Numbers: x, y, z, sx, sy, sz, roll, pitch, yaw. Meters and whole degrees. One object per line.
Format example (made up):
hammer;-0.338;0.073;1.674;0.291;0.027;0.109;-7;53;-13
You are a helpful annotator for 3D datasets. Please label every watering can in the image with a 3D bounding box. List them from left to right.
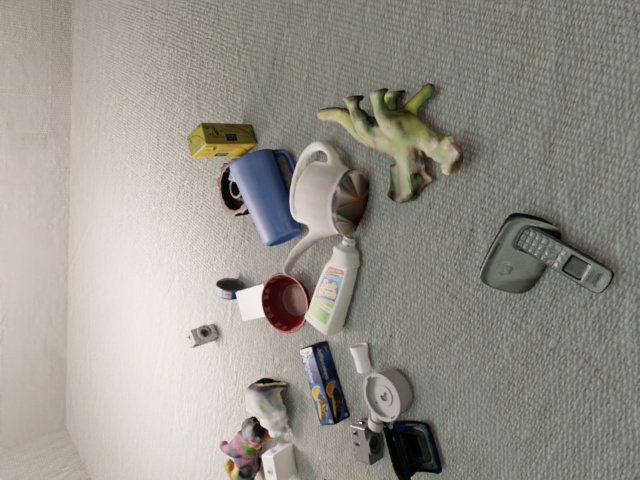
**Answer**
watering can;0.004;-0.062;1.226;0.226;0.104;0.345;17;101;45

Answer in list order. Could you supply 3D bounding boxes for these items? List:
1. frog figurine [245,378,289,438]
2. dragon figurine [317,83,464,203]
frog figurine;-0.156;0.493;1.497;0.137;0.122;0.160;-4;82;29
dragon figurine;0.140;-0.191;1.078;0.410;0.123;0.241;3;108;57
